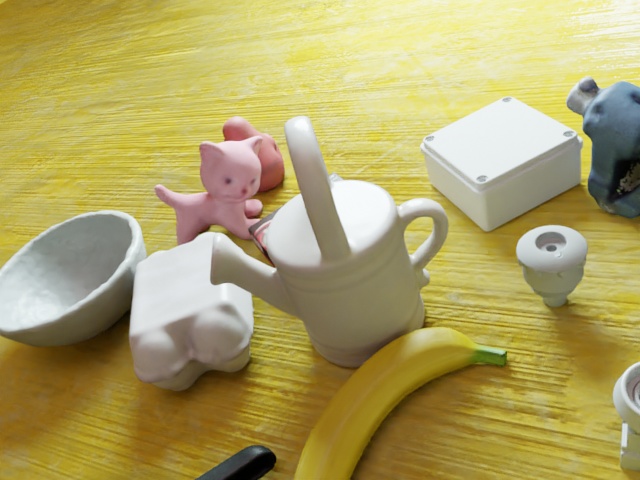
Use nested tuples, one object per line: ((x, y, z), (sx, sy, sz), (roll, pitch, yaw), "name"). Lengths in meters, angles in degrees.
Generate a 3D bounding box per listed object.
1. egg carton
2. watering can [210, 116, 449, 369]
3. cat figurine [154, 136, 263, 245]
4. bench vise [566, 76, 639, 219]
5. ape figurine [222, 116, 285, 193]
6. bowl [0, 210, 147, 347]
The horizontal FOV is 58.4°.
((-0.112, 0.059, 0.512), (0.107, 0.070, 0.150), (-21, 39, 1), "egg carton")
((0.004, 0.003, 0.424), (0.173, 0.194, 0.100), (-31, 40, -11), "watering can")
((-0.110, -0.056, 0.606), (0.127, 0.118, 0.067), (-18, 39, 5), "cat figurine")
((0.261, -0.091, 0.392), (0.206, 0.220, 0.122), (15, 52, 37), "bench vise")
((-0.084, -0.104, 0.669), (0.078, 0.092, 0.076), (-35, 41, -15), "ape figurine")
((-0.243, 0.049, 0.581), (0.167, 0.075, 0.167), (-13, 40, 11), "bowl")
